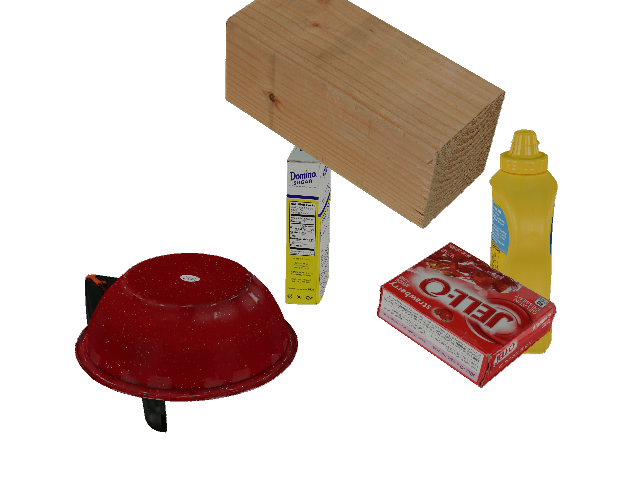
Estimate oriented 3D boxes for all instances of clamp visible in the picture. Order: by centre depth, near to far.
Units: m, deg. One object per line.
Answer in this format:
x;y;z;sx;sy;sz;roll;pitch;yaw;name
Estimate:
-0.142;0.085;1.001;0.164;0.036;0.210;-22;42;-35;clamp

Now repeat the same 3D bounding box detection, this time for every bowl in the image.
-0.095;0.052;0.769;0.162;0.055;0.162;2;23;-1;bowl

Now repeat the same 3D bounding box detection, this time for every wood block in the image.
0.030;-0.114;0.844;0.206;0.091;0.090;35;56;22;wood block

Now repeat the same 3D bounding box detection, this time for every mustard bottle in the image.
0.177;-0.003;0.944;0.058;0.192;0.096;-1;18;3;mustard bottle

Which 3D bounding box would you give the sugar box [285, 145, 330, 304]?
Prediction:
-0.014;-0.023;1.240;0.048;0.176;0.093;2;21;8;sugar box

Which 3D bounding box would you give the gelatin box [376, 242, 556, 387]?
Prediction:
0.093;0.045;0.684;0.089;0.030;0.073;33;45;31;gelatin box
